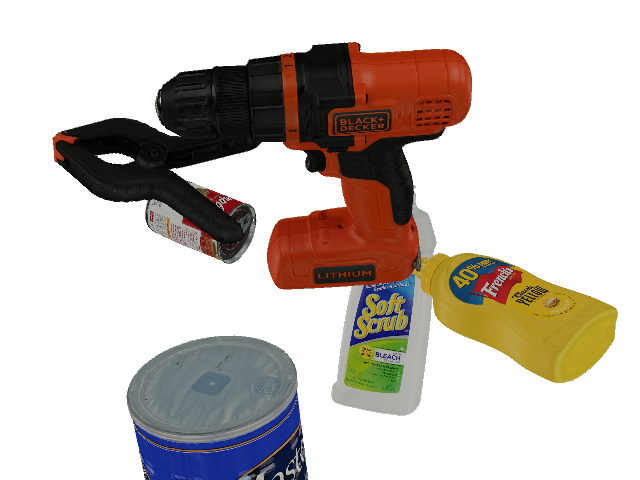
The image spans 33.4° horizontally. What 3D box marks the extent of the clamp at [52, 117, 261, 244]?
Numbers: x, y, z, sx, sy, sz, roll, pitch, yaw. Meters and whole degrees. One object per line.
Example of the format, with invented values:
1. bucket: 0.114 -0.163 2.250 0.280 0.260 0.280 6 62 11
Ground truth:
1. clamp: -0.129 -0.067 0.877 0.171 0.120 0.039 19 -44 0

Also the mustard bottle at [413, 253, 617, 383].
1. mustard bottle: 0.159 0.057 0.954 0.192 0.058 0.096 26 41 38

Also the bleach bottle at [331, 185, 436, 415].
1. bleach bottle: 0.072 0.061 1.174 0.103 0.251 0.068 8 15 19

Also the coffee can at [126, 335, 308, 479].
1. coffee can: -0.059 0.146 0.670 0.103 0.140 0.103 -5 27 2

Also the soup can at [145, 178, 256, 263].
1. soup can: -0.130 -0.024 1.158 0.102 0.068 0.068 22 10 25

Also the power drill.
1. power drill: -0.002 -0.042 0.676 0.184 0.057 0.188 -3 -36 0
